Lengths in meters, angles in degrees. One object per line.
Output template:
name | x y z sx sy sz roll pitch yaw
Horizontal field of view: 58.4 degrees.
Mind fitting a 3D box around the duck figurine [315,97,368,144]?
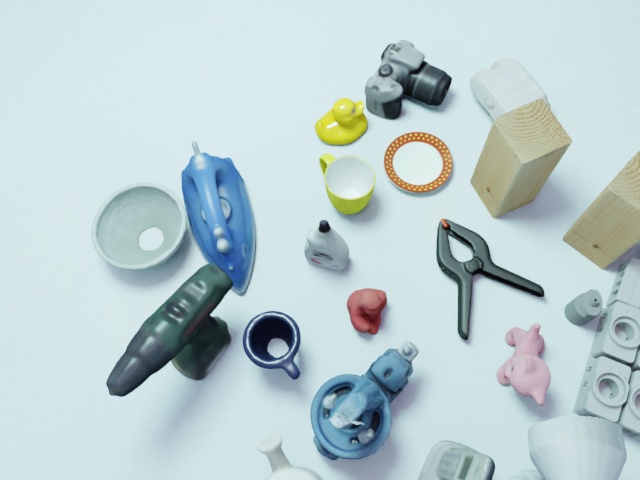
duck figurine | 0.040 -0.233 1.085 0.104 0.086 0.077 -18 69 -4

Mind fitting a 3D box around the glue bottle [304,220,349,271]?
glue bottle | 0.009 0.003 0.947 0.078 0.173 0.037 12 70 8

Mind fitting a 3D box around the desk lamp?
desk lamp | 0.334 0.351 0.774 0.118 0.213 0.203 4 69 5

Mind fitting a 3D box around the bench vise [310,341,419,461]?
bench vise | 0.059 0.221 0.835 0.121 0.220 0.207 23 72 12

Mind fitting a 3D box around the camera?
camera | 0.174 -0.305 1.098 0.136 0.101 0.143 28 73 13

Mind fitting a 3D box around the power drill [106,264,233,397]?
power drill | -0.211 0.152 0.882 0.075 0.208 0.230 30 73 14

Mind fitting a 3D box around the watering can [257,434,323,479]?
watering can | -0.044 0.364 0.798 0.101 0.194 0.172 -41 72 -12

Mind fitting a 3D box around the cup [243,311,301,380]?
cup | -0.065 0.179 0.925 0.092 0.095 0.117 -35 71 -10

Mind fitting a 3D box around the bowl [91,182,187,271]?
bowl | -0.312 -0.015 1.023 0.167 0.075 0.167 -1 69 3

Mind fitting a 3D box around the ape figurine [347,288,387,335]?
ape figurine | 0.080 0.109 0.946 0.078 0.092 0.076 -37 71 -11

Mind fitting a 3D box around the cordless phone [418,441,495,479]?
cordless phone | 0.187 0.356 0.794 0.094 0.185 0.148 21 71 11

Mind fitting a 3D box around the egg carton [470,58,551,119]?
egg carton | 0.359 -0.275 1.094 0.107 0.069 0.150 -29 70 -8

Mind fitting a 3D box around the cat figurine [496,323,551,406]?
cat figurine | 0.323 0.190 0.888 0.067 0.118 0.128 15 70 9

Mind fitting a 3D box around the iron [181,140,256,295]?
iron | -0.177 -0.042 0.992 0.118 0.141 0.258 -18 69 -4
